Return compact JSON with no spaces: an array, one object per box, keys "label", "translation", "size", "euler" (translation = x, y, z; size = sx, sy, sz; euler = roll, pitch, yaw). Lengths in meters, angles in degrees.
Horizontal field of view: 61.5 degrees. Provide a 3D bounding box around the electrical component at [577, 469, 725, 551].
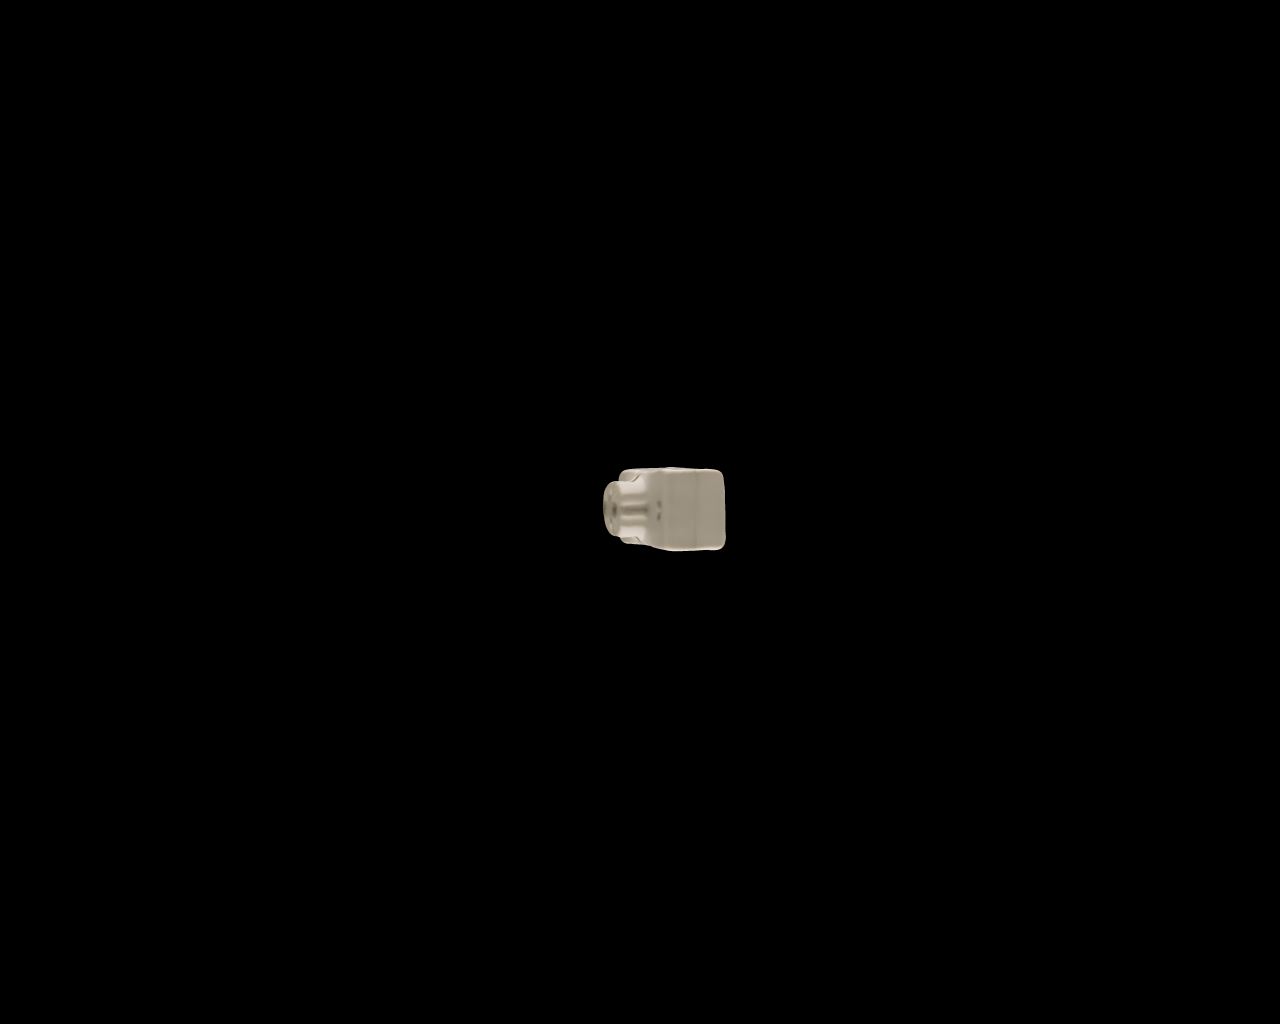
[{"label":"electrical component","translation":[0.001,-0.003,0.650],"size":[0.076,0.047,0.083],"euler":[-1,3,-19]}]
